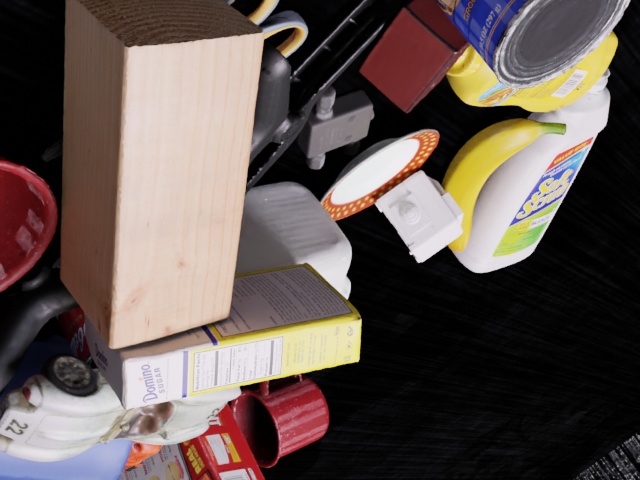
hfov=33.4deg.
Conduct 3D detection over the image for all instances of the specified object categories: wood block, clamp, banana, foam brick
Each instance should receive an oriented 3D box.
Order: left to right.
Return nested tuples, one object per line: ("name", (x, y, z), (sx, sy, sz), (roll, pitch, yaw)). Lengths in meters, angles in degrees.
("clamp", (-0.215, 0.028, 0.767), (0.171, 0.120, 0.039), (-44, 156, -25))
("wood block", (-0.104, -0.047, 0.671), (0.090, 0.091, 0.206), (-13, 128, -32))
("clamp", (-0.035, -0.091, 0.762), (0.210, 0.036, 0.164), (-49, 172, 37))
("foam brick", (0.075, -0.142, 0.782), (0.052, 0.051, 0.078), (-47, 178, -37))
("banana", (0.155, -0.057, 1.034), (0.198, 0.069, 0.037), (-54, -176, 47))

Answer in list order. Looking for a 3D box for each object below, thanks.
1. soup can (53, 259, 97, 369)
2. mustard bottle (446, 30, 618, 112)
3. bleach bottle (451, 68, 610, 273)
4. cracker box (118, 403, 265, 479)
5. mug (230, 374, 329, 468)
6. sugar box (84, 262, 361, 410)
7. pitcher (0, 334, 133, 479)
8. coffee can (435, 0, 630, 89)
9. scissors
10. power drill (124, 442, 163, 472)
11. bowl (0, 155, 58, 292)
("soup can", (-0.169, 0.051, 0.820), (0.068, 0.102, 0.068), (-25, 152, -14))
("mustard bottle", (0.159, -0.151, 0.881), (0.191, 0.058, 0.096), (-4, 147, -44))
("bleach bottle", (0.215, -0.075, 1.066), (0.102, 0.068, 0.251), (-16, 146, -30))
("cracker box", (-0.154, 0.284, 1.160), (0.071, 0.164, 0.214), (2, 137, -45))
("mug", (-0.045, 0.192, 1.223), (0.081, 0.093, 0.117), (-17, 113, -38))
("sugar box", (-0.068, 0.064, 0.750), (0.176, 0.093, 0.048), (-11, 118, -24))
("pitcher", (-0.266, 0.140, 0.803), (0.242, 0.149, 0.145), (16, 89, -46))
("coffee can", (0.118, -0.183, 0.692), (0.102, 0.140, 0.103), (-25, 152, -14))
("scissors", (-0.098, -0.119, 0.709), (0.201, 0.016, 0.096), (-24, 151, -16))
("power drill", (-0.263, 0.210, 1.017), (0.187, 0.057, 0.185), (-4, 159, -39))
("bowl", (-0.252, -0.014, 0.676), (0.162, 0.055, 0.162), (-25, 152, -14))
